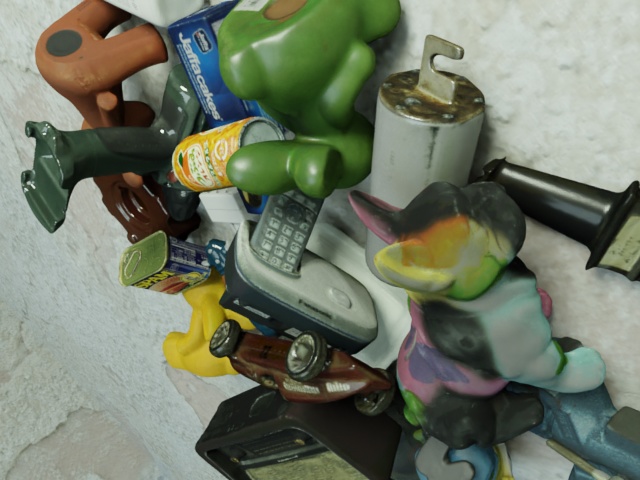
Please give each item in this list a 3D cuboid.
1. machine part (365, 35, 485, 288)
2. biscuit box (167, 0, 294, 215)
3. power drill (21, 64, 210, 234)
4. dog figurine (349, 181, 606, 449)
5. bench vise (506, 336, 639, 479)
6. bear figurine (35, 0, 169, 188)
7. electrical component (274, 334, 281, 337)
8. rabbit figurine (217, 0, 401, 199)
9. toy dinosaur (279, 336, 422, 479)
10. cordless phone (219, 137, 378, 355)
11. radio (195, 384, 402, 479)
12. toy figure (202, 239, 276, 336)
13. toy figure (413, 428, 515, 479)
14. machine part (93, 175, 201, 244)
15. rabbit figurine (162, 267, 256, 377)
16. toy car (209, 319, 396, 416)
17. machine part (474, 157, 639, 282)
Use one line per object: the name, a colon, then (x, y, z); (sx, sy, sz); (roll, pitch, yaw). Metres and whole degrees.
machine part: (0.077, -0.043, 0.431); (0.079, 0.079, 0.242); (26, 141, 26)
biscuit box: (-0.068, -0.121, 0.519); (0.063, 0.059, 0.202); (8, 130, 41)
power drill: (-0.197, -0.074, 0.575); (0.086, 0.207, 0.232); (55, 137, 21)
dog figurine: (0.090, 0.055, 0.399); (0.219, 0.109, 0.191); (34, 116, -29)
bench vise: (0.248, 0.212, 0.472); (0.224, 0.129, 0.240); (6, 124, 46)
bear figurine: (-0.229, -0.161, 0.617); (0.120, 0.132, 0.195); (47, 167, 24)
electrical component: (-0.055, 0.162, 0.792); (0.075, 0.048, 0.119); (41, 146, 7)
rabbit figurine: (0.003, -0.099, 0.413); (0.121, 0.159, 0.170); (4, 143, 32)
toy dinosaur: (0.074, 0.233, 0.679); (0.405, 0.131, 0.192); (43, 146, -5)
cordless phone: (0.000, -0.001, 0.494); (0.146, 0.184, 0.089); (29, 156, -19)
radio: (-0.034, 0.224, 0.600); (0.131, 0.073, 0.229); (44, 133, -13)
toy figure: (-0.100, 0.060, 0.731); (0.154, 0.064, 0.058); (55, -178, -4)
toy figure: (0.148, 0.236, 0.572); (0.089, 0.082, 0.180); (-20, 154, 25)
machine part: (-0.253, -0.059, 0.774); (0.180, 0.056, 0.179); (26, 138, 26)
rabbit figurine: (-0.169, 0.114, 0.805); (0.162, 0.122, 0.173); (10, 110, 57)
toy car: (-0.023, 0.109, 0.458); (0.089, 0.053, 0.202); (37, 158, -28)
machine part: (0.178, -0.021, 0.385); (0.139, 0.039, 0.084); (25, 148, 25)
